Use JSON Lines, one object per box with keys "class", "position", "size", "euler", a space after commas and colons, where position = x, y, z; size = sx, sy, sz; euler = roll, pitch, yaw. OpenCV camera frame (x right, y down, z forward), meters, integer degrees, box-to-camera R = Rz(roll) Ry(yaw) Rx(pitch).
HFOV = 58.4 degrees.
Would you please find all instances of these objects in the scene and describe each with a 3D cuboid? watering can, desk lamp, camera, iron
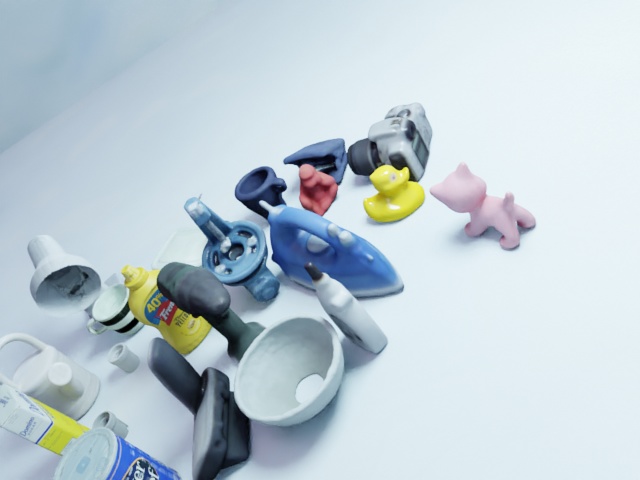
{"class": "watering can", "position": [-0.489, 0.236, 1.011], "size": [0.172, 0.195, 0.101], "euler": [-21, 40, 20]}
{"class": "desk lamp", "position": [-0.490, 0.089, 1.152], "size": [0.118, 0.214, 0.202], "euler": [-44, 37, -9]}
{"class": "camera", "position": [0.120, -0.177, 1.035], "size": [0.136, 0.101, 0.143], "euler": [-8, 45, 33]}
{"class": "iron", "position": [0.008, 0.003, 0.900], "size": [0.257, 0.142, 0.119], "euler": [16, 61, 47]}

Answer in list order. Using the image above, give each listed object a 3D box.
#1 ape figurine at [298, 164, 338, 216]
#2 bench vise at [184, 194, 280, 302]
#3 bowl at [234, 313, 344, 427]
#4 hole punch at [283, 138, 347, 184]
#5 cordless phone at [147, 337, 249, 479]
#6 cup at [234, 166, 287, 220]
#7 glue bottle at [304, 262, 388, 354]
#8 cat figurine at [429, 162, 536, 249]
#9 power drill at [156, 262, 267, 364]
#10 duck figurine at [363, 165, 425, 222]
{"class": "ape figurine", "position": [-0.011, -0.101, 1.068], "size": [0.077, 0.092, 0.076], "euler": [-26, 38, 15]}
{"class": "bench vise", "position": [-0.178, 0.001, 0.987], "size": [0.206, 0.220, 0.122], "euler": [16, 62, 47]}
{"class": "bowl", "position": [-0.031, 0.188, 0.790], "size": [0.167, 0.075, 0.167], "euler": [-22, 39, 20]}
{"class": "hole punch", "position": [-0.006, -0.165, 1.132], "size": [0.108, 0.091, 0.101], "euler": [-8, 46, 34]}
{"class": "cordless phone", "position": [-0.181, 0.227, 0.777], "size": [0.094, 0.186, 0.147], "euler": [-29, 38, 11]}
{"class": "cup", "position": [-0.096, -0.084, 1.116], "size": [0.117, 0.095, 0.092], "euler": [-3, 49, 37]}
{"class": "glue bottle", "position": [0.027, 0.086, 0.770], "size": [0.037, 0.174, 0.077], "euler": [-48, 38, -14]}
{"class": "cat figurine", "position": [0.224, -0.058, 0.809], "size": [0.127, 0.118, 0.067], "euler": [19, 64, 48]}
{"class": "power drill", "position": [-0.149, 0.110, 0.857], "size": [0.228, 0.209, 0.076], "euler": [18, 63, 48]}
{"class": "duck figurine", "position": [0.113, -0.084, 0.954], "size": [0.104, 0.086, 0.077], "euler": [-23, 39, 19]}
